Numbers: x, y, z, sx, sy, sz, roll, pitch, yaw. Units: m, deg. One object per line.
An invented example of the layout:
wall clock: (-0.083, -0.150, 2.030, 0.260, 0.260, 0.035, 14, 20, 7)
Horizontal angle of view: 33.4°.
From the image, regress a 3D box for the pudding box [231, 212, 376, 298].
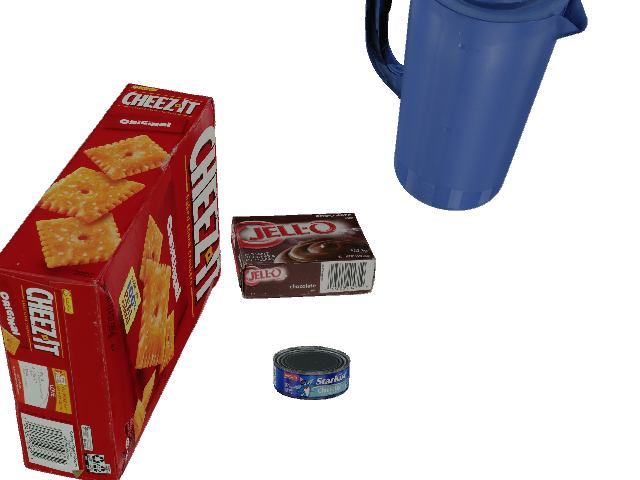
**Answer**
pudding box: (-0.017, 0.011, 0.912, 0.113, 0.039, 0.090, 0, 28, -11)

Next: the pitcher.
pitcher: (0.122, -0.147, 0.945, 0.144, 0.149, 0.243, -10, -39, -14)

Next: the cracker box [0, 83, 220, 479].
cracker box: (-0.125, 0.022, 0.689, 0.072, 0.164, 0.213, 10, 37, 9)

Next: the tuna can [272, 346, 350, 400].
tuna can: (-0.010, 0.146, 1.181, 0.086, 0.034, 0.086, 1, 13, 0)
